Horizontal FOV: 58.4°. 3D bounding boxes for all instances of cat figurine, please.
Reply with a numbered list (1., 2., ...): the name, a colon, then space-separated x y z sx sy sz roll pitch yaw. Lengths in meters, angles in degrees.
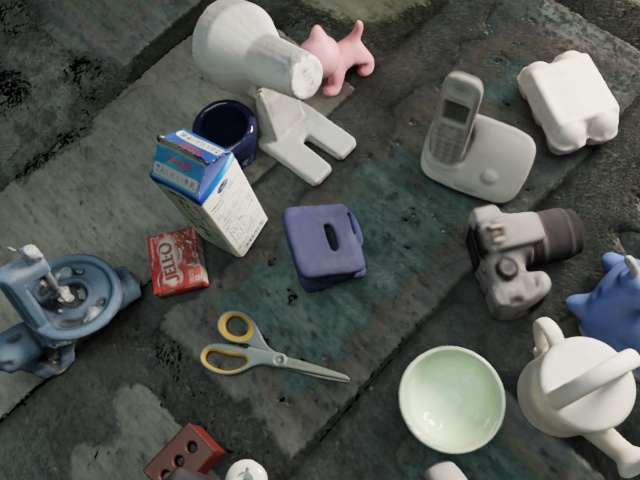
1. cat figurine: 0.018 -0.281 0.862 0.128 0.118 0.067 -37 69 -8

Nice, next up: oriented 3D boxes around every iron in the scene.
1. iron: 0.423 0.113 0.650 0.257 0.141 0.119 40 78 19

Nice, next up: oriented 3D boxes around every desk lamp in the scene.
1. desk lamp: -0.058 -0.208 0.791 0.203 0.214 0.118 37 77 18

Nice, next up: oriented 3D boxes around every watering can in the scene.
1. watering can: 0.289 0.163 0.618 0.172 0.194 0.101 41 79 19

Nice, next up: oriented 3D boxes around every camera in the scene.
1. camera: 0.267 0.014 0.728 0.137 0.101 0.143 -13 68 2

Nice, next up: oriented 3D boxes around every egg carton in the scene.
1. egg carton: 0.353 -0.196 0.816 0.107 0.069 0.150 -19 68 -1

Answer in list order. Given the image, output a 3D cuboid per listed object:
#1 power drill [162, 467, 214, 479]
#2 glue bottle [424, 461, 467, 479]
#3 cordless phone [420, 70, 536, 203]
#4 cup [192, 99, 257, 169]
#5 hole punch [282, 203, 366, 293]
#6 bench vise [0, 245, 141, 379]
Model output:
1. power drill: -0.044 0.312 0.592 0.229 0.208 0.076 29 75 16
2. glue bottle: 0.145 0.273 0.604 0.037 0.173 0.078 -27 68 -4
3. cordless phone: 0.210 -0.136 0.747 0.147 0.185 0.094 21 73 14
4. cup: -0.127 -0.131 0.833 0.091 0.095 0.117 -11 68 3
5. hole punch: 0.007 0.003 0.768 0.101 0.091 0.108 -17 68 0
6. bench vise: -0.337 0.094 0.703 0.121 0.220 0.207 29 75 16
